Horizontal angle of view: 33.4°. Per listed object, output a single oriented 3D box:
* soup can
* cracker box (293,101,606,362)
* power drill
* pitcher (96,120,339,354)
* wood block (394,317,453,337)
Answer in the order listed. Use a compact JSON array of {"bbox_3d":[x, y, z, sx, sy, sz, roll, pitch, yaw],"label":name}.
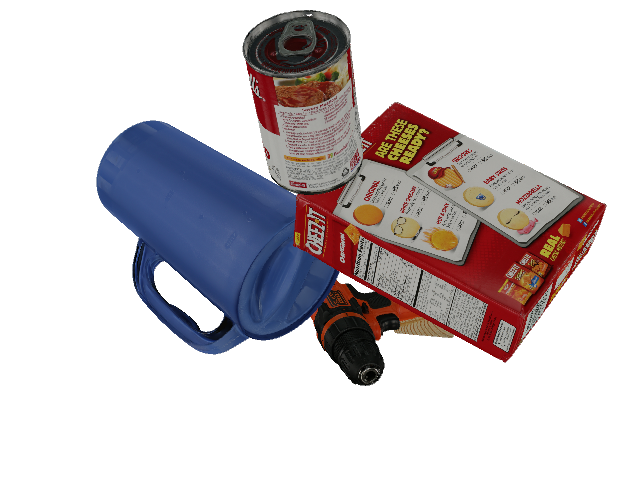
[{"bbox_3d":[-0.009,-0.089,0.696,0.068,0.068,0.102,0,-44,10],"label":"soup can"},{"bbox_3d":[0.108,-0.012,0.909,0.214,0.072,0.164,28,49,20],"label":"cracker box"},{"bbox_3d":[0.087,0.083,1.115,0.187,0.057,0.184,-6,28,-15],"label":"power drill"},{"bbox_3d":[-0.110,-0.012,1.016,0.243,0.145,0.148,33,36,33],"label":"pitcher"},{"bbox_3d":[0.174,0.061,1.625,0.091,0.090,0.206,4,22,13],"label":"wood block"}]
